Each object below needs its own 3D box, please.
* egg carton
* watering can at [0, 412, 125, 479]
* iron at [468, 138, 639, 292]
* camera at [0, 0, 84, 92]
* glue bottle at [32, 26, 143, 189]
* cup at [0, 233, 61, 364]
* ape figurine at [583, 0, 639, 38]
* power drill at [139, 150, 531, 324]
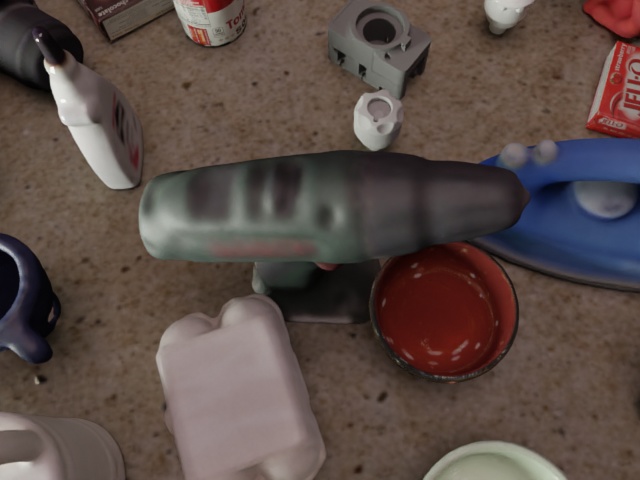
[{"bbox_3d":[-0.063,0.121,0.436,0.107,0.069,0.150,-19,71,-6],"label":"egg carton"},{"bbox_3d":[-0.210,0.157,0.360,0.172,0.194,0.101,22,72,9],"label":"watering can"},{"bbox_3d":[0.215,-0.040,0.450,0.258,0.141,0.119,7,71,4],"label":"iron"},{"bbox_3d":[-0.307,-0.188,0.534,0.136,0.101,0.143,30,74,11],"label":"camera"},{"bbox_3d":[-0.187,-0.110,0.465,0.037,0.173,0.078,-9,70,-2],"label":"glue bottle"},{"bbox_3d":[-0.237,0.058,0.448,0.117,0.095,0.092,39,76,14],"label":"cup"},{"bbox_3d":[0.308,-0.242,0.547,0.076,0.092,0.078,2,70,2],"label":"ape figurine"},{"bbox_3d":[0.004,0.001,0.403,0.229,0.208,0.075,1,70,2],"label":"power drill"}]
